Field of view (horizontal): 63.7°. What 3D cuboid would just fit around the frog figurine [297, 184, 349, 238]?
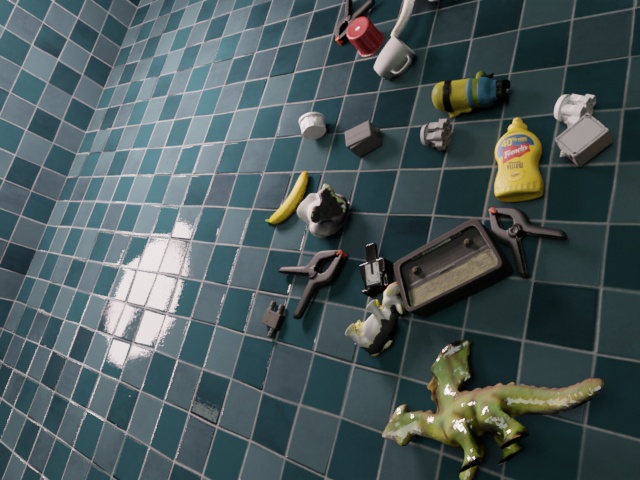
[{"bbox_3d":[0.004,-0.070,1.393,0.157,0.122,0.139,144,130,-68],"label":"frog figurine"}]

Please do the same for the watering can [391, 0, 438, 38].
[{"bbox_3d":[0.297,-0.741,1.466,0.345,0.103,0.229,-40,49,15],"label":"watering can"}]

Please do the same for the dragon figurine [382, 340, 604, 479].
[{"bbox_3d":[0.293,0.294,0.977,0.407,0.120,0.248,-40,42,15],"label":"dragon figurine"}]
